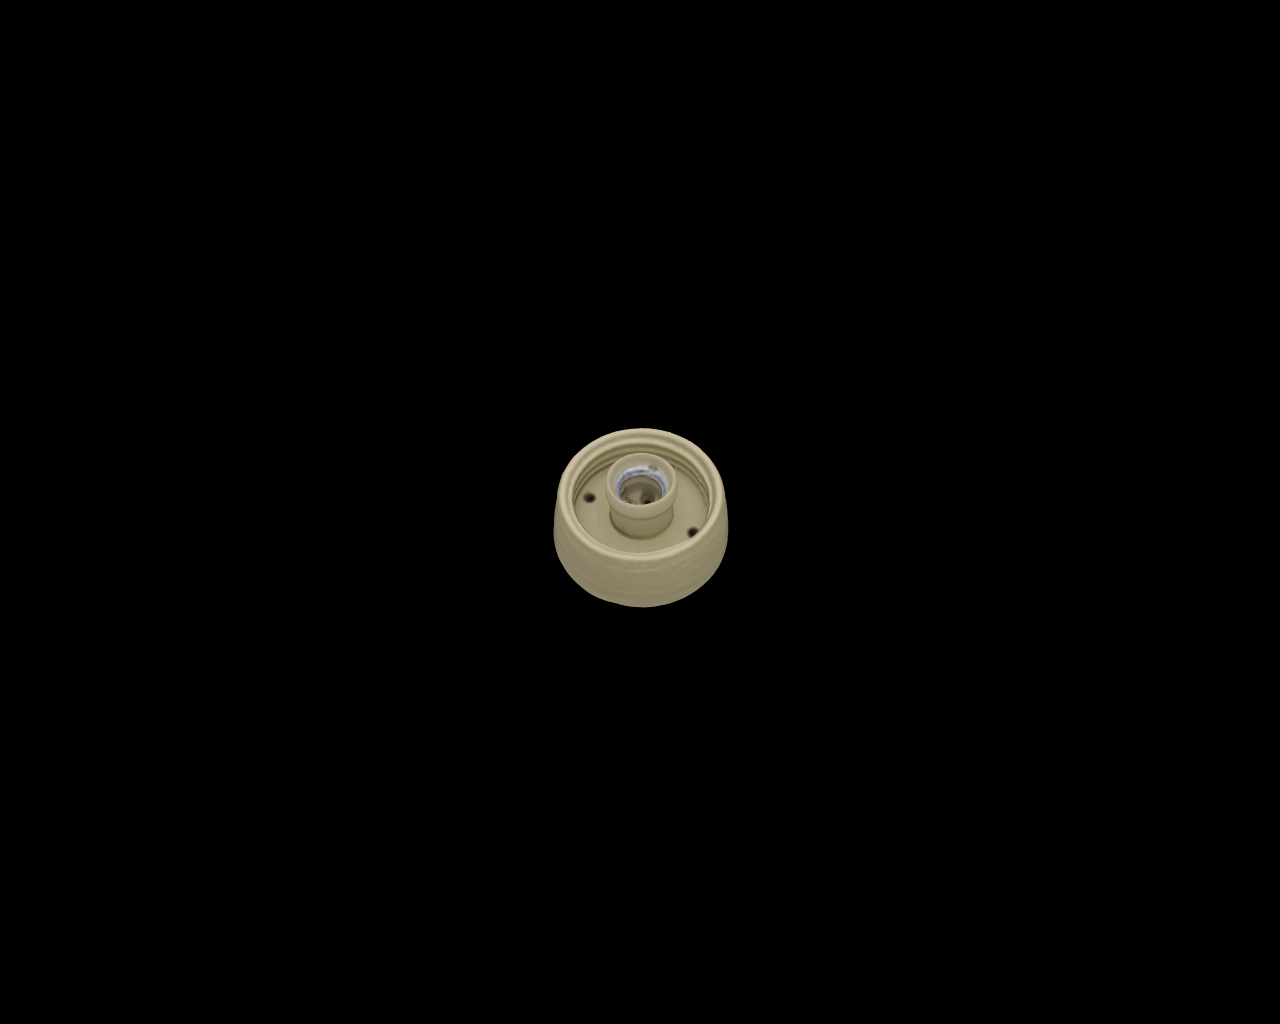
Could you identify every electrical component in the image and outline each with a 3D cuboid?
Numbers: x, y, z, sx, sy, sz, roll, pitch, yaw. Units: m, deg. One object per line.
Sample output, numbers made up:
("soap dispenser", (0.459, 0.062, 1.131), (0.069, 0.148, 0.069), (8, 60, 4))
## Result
("electrical component", (0.001, -0.003, 0.650), (0.108, 0.108, 0.060), (0, -35, 0))
